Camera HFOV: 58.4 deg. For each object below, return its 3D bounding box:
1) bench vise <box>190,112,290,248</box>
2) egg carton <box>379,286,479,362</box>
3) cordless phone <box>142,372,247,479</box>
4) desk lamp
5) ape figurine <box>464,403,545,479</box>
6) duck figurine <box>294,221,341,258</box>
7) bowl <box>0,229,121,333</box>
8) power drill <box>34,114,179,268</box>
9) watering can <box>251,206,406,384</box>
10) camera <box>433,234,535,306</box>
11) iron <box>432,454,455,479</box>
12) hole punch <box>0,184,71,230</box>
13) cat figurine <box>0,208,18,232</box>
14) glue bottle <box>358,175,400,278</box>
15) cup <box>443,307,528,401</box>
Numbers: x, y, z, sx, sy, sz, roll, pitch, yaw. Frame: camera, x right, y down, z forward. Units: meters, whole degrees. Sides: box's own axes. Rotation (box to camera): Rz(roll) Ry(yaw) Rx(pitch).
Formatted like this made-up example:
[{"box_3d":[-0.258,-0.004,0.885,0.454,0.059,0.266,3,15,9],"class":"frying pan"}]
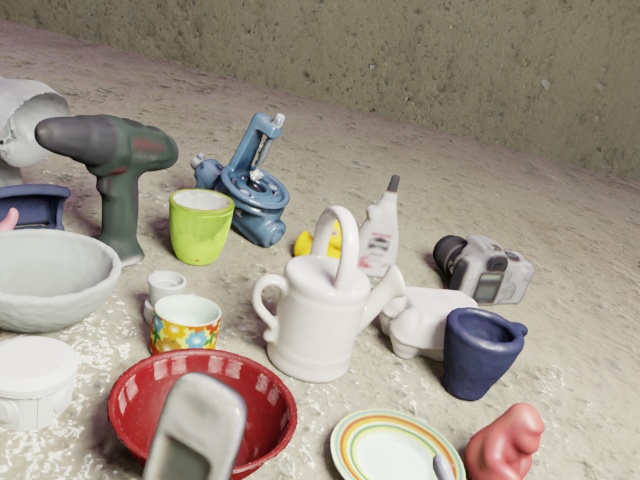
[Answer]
[{"box_3d":[-0.136,-0.116,0.945,0.207,0.220,0.122,18,22,11],"class":"bench vise"},{"box_3d":[0.155,0.113,0.762,0.150,0.069,0.107,6,23,-18],"class":"egg carton"},{"box_3d":[-0.050,0.178,0.326,0.147,0.185,0.094,21,23,18],"class":"cordless phone"},{"box_3d":[-0.473,-0.145,0.821,0.203,0.213,0.118,19,22,14],"class":"desk lamp"},{"box_3d":[0.182,0.197,0.544,0.078,0.092,0.075,-5,28,-39],"class":"ape figurine"},{"box_3d":[0.008,0.003,0.921,0.104,0.086,0.078,29,26,33],"class":"duck figurine"},{"box_3d":[-0.307,0.053,0.626,0.167,0.075,0.167,12,22,-5],"class":"bowl"},{"box_3d":[-0.276,-0.064,0.750,0.075,0.208,0.230,20,23,16],"class":"power drill"},{"box_3d":[0.012,0.054,0.654,0.173,0.194,0.100,-6,29,-40],"class":"watering can"},{"box_3d":[0.268,0.037,0.974,0.143,0.101,0.136,3,24,-26],"class":"camera"},{"box_3d":[0.133,0.248,0.323,0.119,0.141,0.257,-8,30,-43],"class":"iron"},{"box_3d":[-0.411,-0.048,0.787,0.109,0.091,0.100,-7,30,-42],"class":"hole punch"},{"box_3d":[-0.407,-0.007,0.653,0.067,0.118,0.128,29,27,34],"class":"cat figurine"},{"box_3d":[0.098,-0.023,0.922,0.078,0.173,0.037,7,23,-15],"class":"glue bottle"},{"box_3d":[0.194,0.140,0.686,0.118,0.095,0.091,-1,26,-32],"class":"cup"}]
